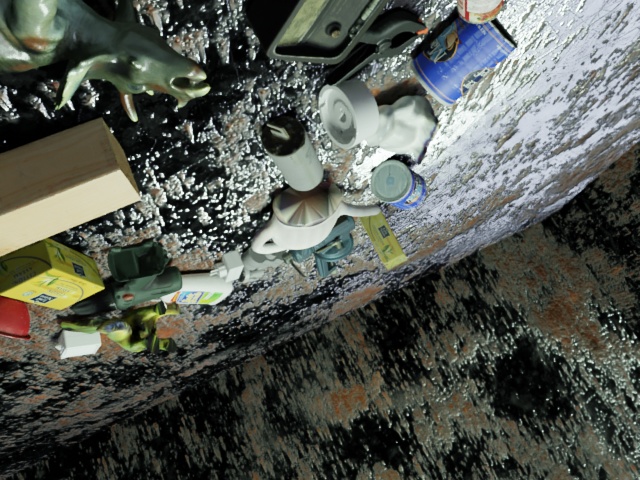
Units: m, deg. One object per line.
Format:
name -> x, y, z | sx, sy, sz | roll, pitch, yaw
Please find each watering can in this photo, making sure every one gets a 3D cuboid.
watering can -> 0.004, -0.060, 1.190 | 0.350, 0.105, 0.220 | -21, 161, -17

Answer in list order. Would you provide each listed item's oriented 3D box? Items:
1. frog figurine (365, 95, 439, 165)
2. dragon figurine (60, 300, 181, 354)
frog figurine -> 0.136, -0.223, 0.987 | 0.159, 0.124, 0.135 | 13, 162, -6
dragon figurine -> -0.467, 0.202, 1.165 | 0.242, 0.124, 0.406 | -6, 166, 11
